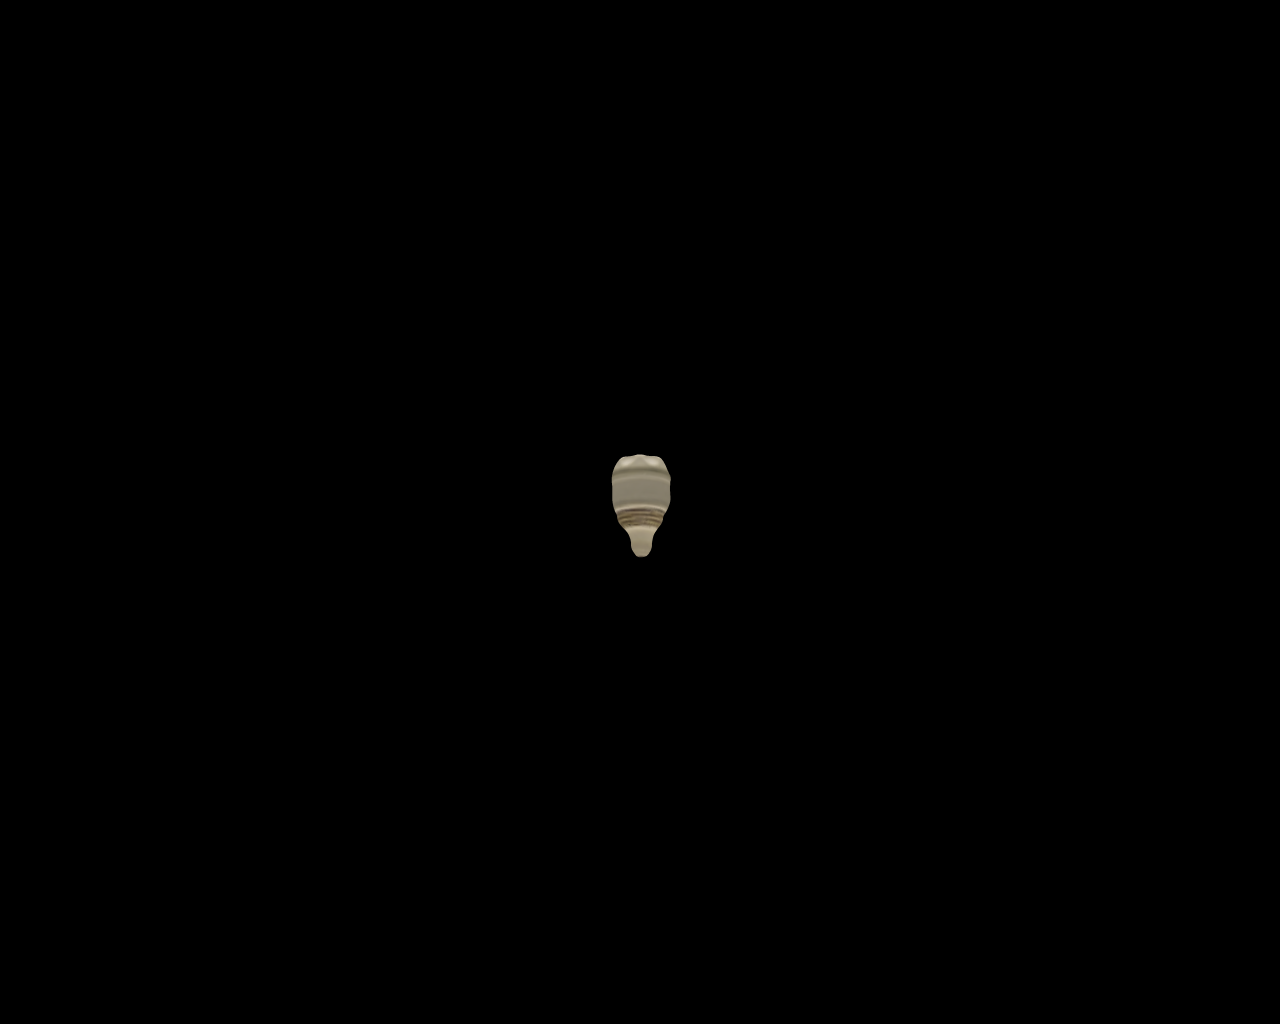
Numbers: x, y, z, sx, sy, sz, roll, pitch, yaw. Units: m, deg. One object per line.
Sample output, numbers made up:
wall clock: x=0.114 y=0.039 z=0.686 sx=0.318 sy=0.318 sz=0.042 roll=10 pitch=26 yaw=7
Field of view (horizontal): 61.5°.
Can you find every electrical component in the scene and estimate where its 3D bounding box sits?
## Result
electrical component: x=0.001 y=-0.003 z=0.650 sx=0.035 sy=0.061 sz=0.035 roll=0 pitch=-12 yaw=0
